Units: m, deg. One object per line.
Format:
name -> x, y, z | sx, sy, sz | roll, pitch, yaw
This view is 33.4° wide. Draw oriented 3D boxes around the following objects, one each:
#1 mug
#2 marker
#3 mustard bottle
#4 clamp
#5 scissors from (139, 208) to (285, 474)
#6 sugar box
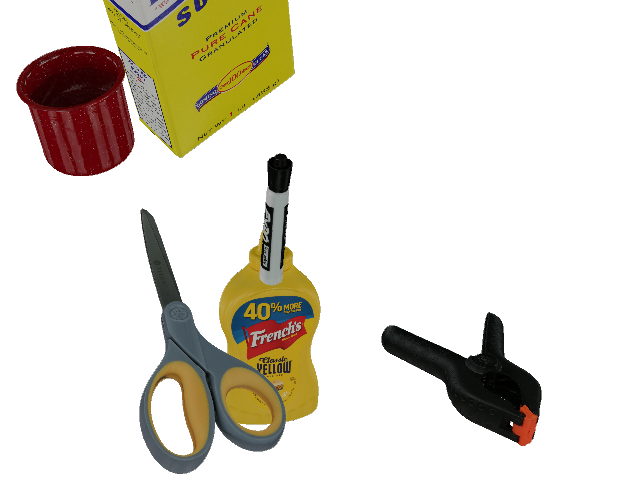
mug -> -0.213, -0.119, 0.943 | 0.093, 0.081, 0.117 | -14, 45, -9
marker -> -0.035, -0.016, 0.825 | 0.020, 0.121, 0.020 | 4, 40, -4
mustard bottle -> -0.048, 0.080, 1.019 | 0.096, 0.192, 0.058 | -3, 22, -13
clamp -> 0.144, 0.113, 0.927 | 0.120, 0.039, 0.172 | -16, 36, -26
scissors -> -0.071, 0.058, 0.671 | 0.096, 0.202, 0.016 | 10, -46, -15
sugar box -> -0.063, -0.128, 0.557 | 0.093, 0.048, 0.176 | -40, -21, -17
